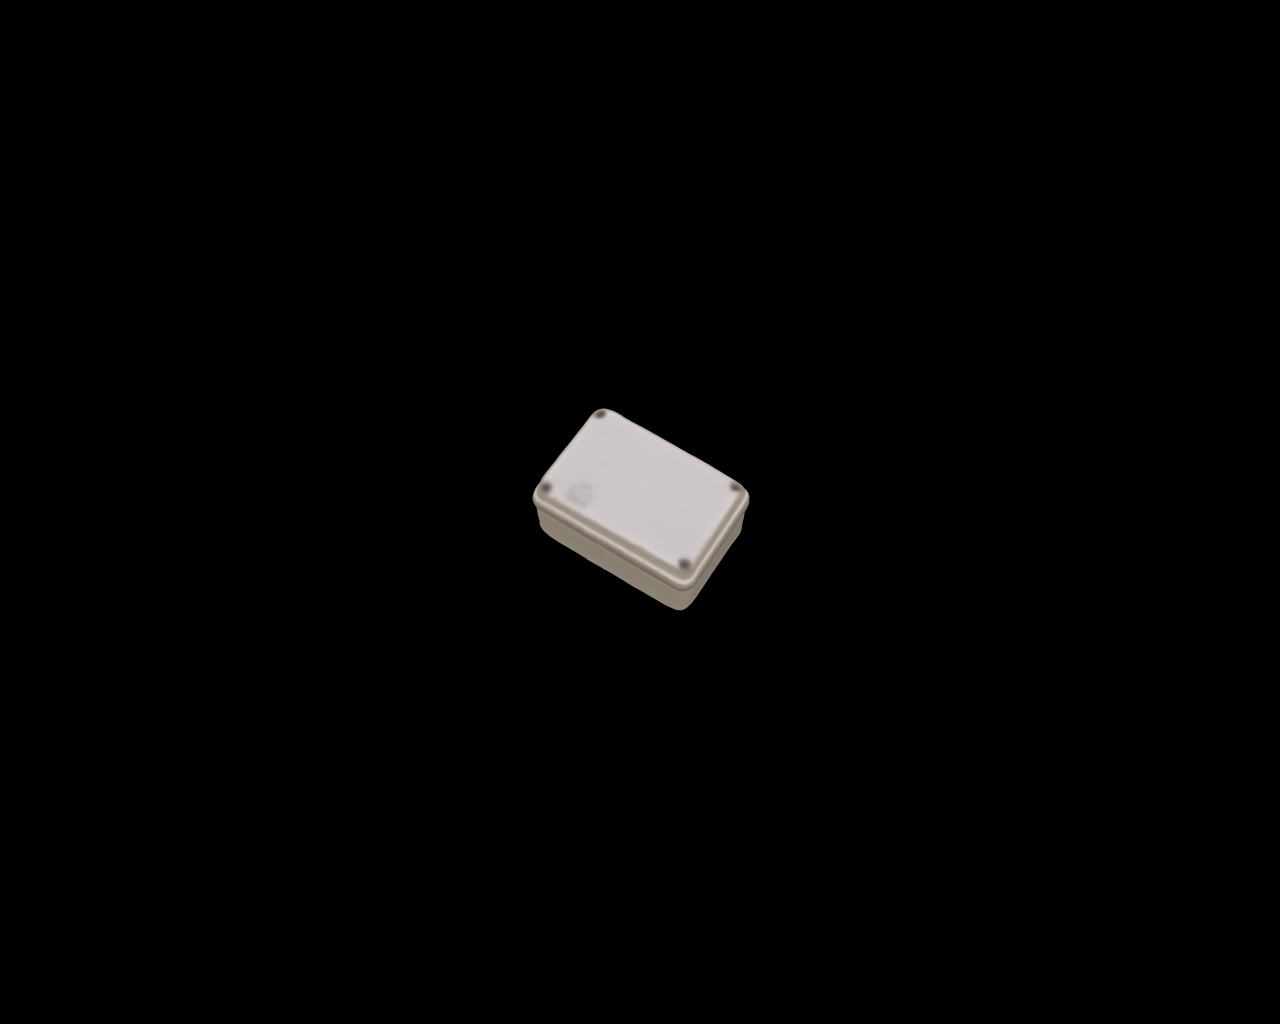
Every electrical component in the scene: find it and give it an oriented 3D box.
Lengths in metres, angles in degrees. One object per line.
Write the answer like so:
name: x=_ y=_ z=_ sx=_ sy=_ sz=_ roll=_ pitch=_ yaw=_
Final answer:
electrical component: x=0.001 y=-0.003 z=0.650 sx=0.113 sy=0.078 sz=0.057 roll=30 pitch=-23 yaw=14
